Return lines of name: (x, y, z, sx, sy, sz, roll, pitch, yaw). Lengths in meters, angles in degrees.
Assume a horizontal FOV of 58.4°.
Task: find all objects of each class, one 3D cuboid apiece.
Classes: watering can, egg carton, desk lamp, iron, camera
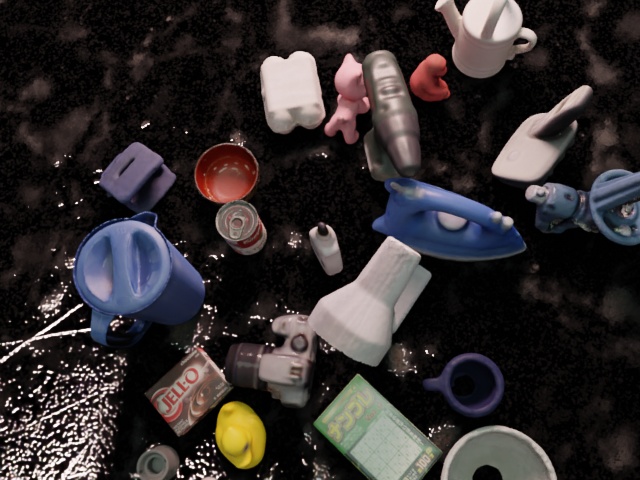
watering can: (0.283, -0.371, 0.978, 0.172, 0.194, 0.101, 2, 75, 4)
egg carton: (-0.052, -0.266, 1.031, 0.107, 0.069, 0.150, -11, 75, 0)
desk lamp: (0.082, 0.085, 0.856, 0.117, 0.213, 0.203, 33, 79, 11)
iron: (0.220, -0.038, 0.919, 0.258, 0.141, 0.119, 15, 76, 7)
camera: (-0.076, 0.184, 0.896, 0.136, 0.101, 0.143, 6, 75, 5)

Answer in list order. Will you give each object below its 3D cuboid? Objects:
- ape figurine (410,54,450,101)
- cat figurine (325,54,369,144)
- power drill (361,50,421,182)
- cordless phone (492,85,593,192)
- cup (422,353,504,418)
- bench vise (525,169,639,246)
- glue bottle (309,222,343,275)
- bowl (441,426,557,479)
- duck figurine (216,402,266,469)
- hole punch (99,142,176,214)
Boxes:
ape figurine: (0.200, -0.293, 1.014, 0.076, 0.092, 0.078, 6, 75, 5)
cat figurine: (0.051, -0.250, 0.997, 0.067, 0.118, 0.128, 17, 77, 8)
power drill: (0.115, -0.175, 0.927, 0.075, 0.208, 0.229, -12, 75, 0)
cordless phone: (0.362, -0.165, 0.923, 0.094, 0.185, 0.148, 32, 79, 11)
cup: (0.212, 0.223, 0.874, 0.117, 0.095, 0.092, -2, 75, 3)
bench vise: (0.433, -0.051, 0.871, 0.207, 0.220, 0.121, -7, 75, 1)
glue bottle: (0.008, 0.003, 0.903, 0.037, 0.173, 0.078, -25, 75, -3)
bowl: (0.257, 0.360, 0.846, 0.167, 0.075, 0.167, -1, 75, 3)
duck figurine: (-0.127, 0.300, 0.876, 0.077, 0.086, 0.104, -20, 75, -2)
hole punch: (-0.325, -0.111, 0.993, 0.101, 0.091, 0.109, 36, 80, 11)
